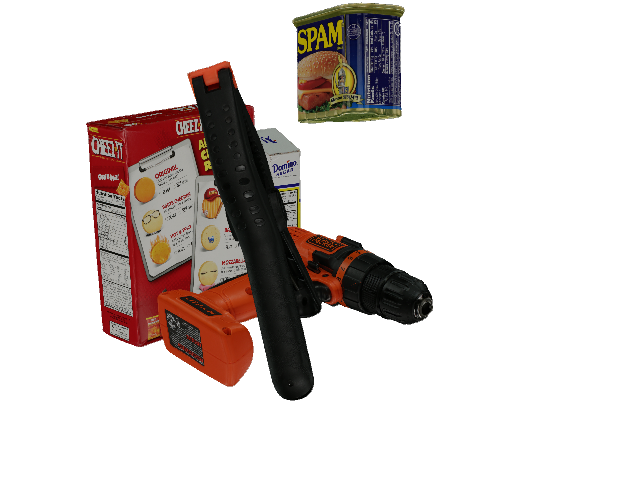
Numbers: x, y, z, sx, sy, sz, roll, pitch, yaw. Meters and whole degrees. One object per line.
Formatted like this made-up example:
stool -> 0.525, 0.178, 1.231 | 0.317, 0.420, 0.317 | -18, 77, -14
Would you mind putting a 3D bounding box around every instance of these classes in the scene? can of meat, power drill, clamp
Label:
can of meat -> 0.021, -0.137, 0.844 | 0.057, 0.084, 0.102 | -3, 3, -31
power drill -> -0.025, 0.054, 0.890 | 0.187, 0.057, 0.185 | -23, 29, -36
clamp -> -0.039, -0.014, 0.708 | 0.036, 0.210, 0.164 | -17, 7, 5

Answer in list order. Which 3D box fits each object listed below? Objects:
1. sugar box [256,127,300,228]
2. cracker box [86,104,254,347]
sugar box -> -0.057, -0.039, 1.296 | 0.048, 0.176, 0.093 | -11, 26, -18
cracker box -> -0.142, -0.021, 1.058 | 0.072, 0.214, 0.163 | 13, 21, 41
